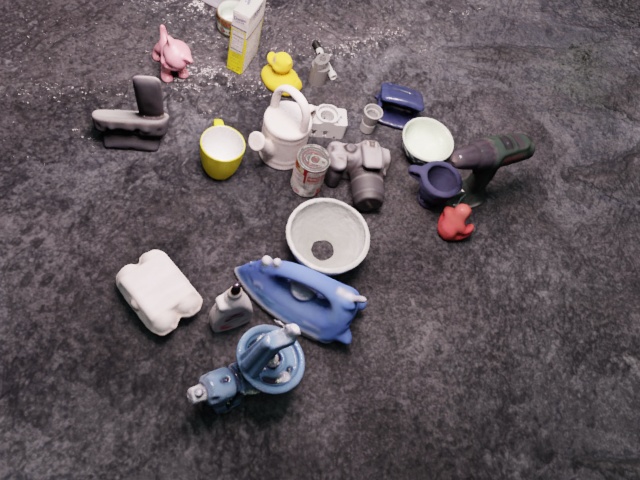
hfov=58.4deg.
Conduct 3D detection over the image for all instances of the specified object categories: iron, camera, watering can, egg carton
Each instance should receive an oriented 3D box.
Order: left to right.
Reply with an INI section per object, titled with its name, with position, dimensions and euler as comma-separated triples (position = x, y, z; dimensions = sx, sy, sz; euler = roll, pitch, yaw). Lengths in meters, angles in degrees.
[egg carton]
position = -0.288, 0.093, 1.022
dimensions = 0.107, 0.069, 0.150
euler = -37, 76, -26
[watering can]
position = -0.070, -0.231, 1.171
dimensions = 0.101, 0.194, 0.173
euler = 25, 60, 1
[iron]
position = -0.037, 0.085, 1.043
dimensions = 0.258, 0.141, 0.119
euler = 25, 60, 1
[camera]
position = 0.085, -0.138, 1.212
dimensions = 0.143, 0.100, 0.137
euler = 3, 62, -12

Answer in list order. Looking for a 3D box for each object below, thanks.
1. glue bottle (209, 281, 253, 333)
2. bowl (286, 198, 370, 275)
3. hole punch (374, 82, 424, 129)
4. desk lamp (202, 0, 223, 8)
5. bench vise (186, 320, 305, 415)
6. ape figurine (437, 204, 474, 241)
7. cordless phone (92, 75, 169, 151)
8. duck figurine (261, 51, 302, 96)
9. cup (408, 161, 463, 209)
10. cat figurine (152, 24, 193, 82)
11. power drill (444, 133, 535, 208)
[glue bottle]
position = -0.150, 0.110, 0.986
dimensions = 0.078, 0.173, 0.037
euler = -21, 69, -22
[bowl]
position = 0.010, 0.004, 1.135
dimensions = 0.167, 0.074, 0.167
euler = 6, 62, -10
[hole punch]
position = 0.186, -0.327, 1.340
dimensions = 0.109, 0.091, 0.101
euler = 14, 61, -5
[desk lamp]
position = -0.200, -0.645, 1.347
dimensions = 0.203, 0.213, 0.118
euler = 25, 60, 1
[bench vise]
position = -0.102, 0.210, 0.917
dimensions = 0.121, 0.219, 0.208
euler = 43, 62, 11
[ape figurine]
position = 0.292, -0.044, 1.215
dimensions = 0.076, 0.092, 0.077
euler = -24, 70, -23
[cordless phone]
position = -0.373, -0.265, 1.124
dimensions = 0.148, 0.185, 0.094
euler = -2, 63, -14
[duck figurine]
position = -0.084, -0.388, 1.313
dimensions = 0.104, 0.086, 0.078
euler = 39, 61, 9
[cup]
position = 0.236, -0.115, 1.238
dimensions = 0.118, 0.095, 0.092
euler = 21, 60, -1
[cat figurine]
position = -0.323, -0.413, 1.252
dimensions = 0.067, 0.117, 0.127
euler = -20, 69, -21
[power drill]
position = 0.336, -0.146, 1.212
dimensions = 0.230, 0.208, 0.075
euler = -22, 69, -22
